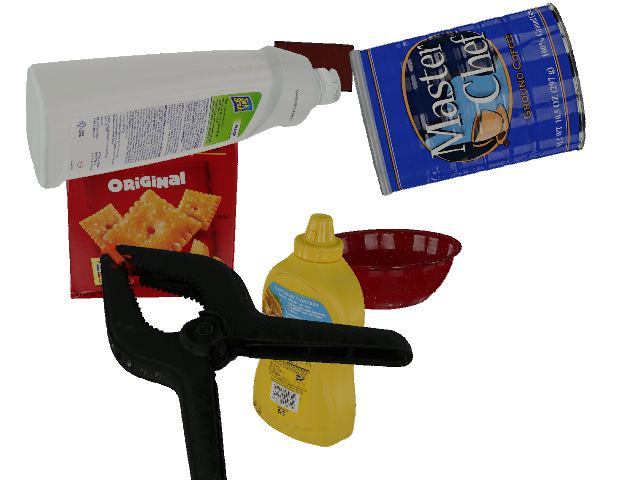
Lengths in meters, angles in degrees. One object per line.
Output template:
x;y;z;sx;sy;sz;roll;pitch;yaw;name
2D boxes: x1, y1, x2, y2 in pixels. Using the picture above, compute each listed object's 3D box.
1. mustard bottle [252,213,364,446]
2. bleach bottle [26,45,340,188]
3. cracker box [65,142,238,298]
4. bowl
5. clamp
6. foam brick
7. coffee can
-0.008;0.070;0.899;0.096;0.192;0.058;22;25;39;mustard bottle
-0.105;-0.107;0.861;0.250;0.068;0.103;-10;-31;-21;bleach bottle
-0.164;-0.050;1.045;0.164;0.214;0.072;0;22;-9;cracker box
0.064;0.032;1.091;0.162;0.055;0.162;-3;13;1;bowl
-0.058;0.062;0.667;0.164;0.036;0.210;-34;56;-20;clamp
-0.008;-0.190;1.166;0.078;0.051;0.053;0;12;-16;foam brick
0.099;-0.096;0.734;0.140;0.103;0.103;-13;-1;5;coffee can
